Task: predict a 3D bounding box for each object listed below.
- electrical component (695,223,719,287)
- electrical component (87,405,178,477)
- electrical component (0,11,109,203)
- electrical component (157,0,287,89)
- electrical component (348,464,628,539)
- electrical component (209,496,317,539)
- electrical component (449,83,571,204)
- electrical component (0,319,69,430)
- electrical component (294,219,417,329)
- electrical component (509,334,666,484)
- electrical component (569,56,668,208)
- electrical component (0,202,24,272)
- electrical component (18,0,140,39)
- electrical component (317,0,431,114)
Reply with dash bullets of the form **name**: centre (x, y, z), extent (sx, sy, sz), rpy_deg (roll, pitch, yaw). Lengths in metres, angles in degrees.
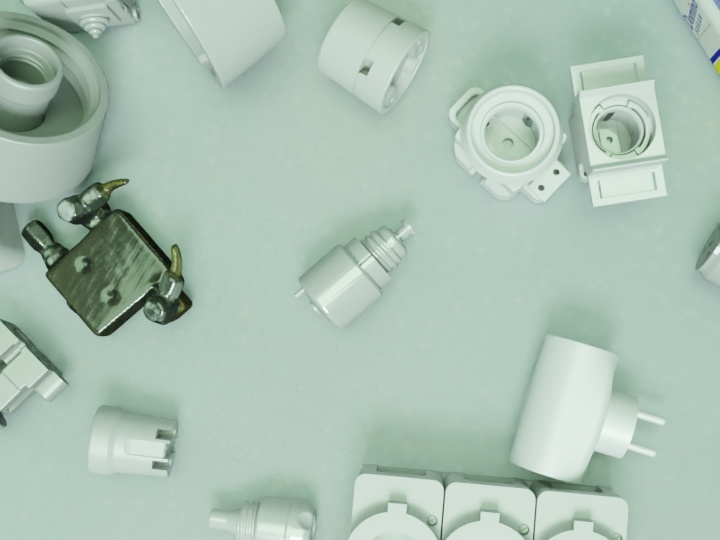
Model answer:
- **electrical component**: centre (0.228, -0.003, 0.617), extent (0.055, 0.045, 0.045), rpy_deg (30, 89, 6)
- **electrical component**: centre (-0.134, 0.102, 0.636), extent (0.046, 0.040, 0.040), rpy_deg (8, 87, -2)
- **electrical component**: centre (-0.196, -0.099, 0.613), extent (0.108, 0.060, 0.108), rpy_deg (16, 50, -20)
- **electrical component**: centre (-0.084, -0.166, 0.618), extent (0.060, 0.108, 0.108), rpy_deg (-34, 85, -5)
- **electrical component**: centre (0.069, 0.164, 0.607), extent (0.150, 0.061, 0.089), rpy_deg (5, 87, 4)
- **electrical component**: centre (-0.058, 0.149, 0.630), extent (0.061, 0.035, 0.035), rpy_deg (7, 87, 6)
- **electrical component**: centre (0.087, -0.075, 0.624), extent (0.078, 0.057, 0.058), rpy_deg (44, 90, 5)
- **electrical component**: centre (-0.217, 0.065, 0.640), extent (0.066, 0.048, 0.055), rpy_deg (44, 82, 5)
- **electrical component**: centre (0.000, 0.000, 0.633), extent (0.078, 0.040, 0.040), rpy_deg (-41, 85, 0)
- **electrical component**: centre (0.134, 0.085, 0.617), extent (0.079, 0.043, 0.077), rpy_deg (17, 87, 4)
- **electrical component**: centre (0.145, -0.077, 0.617), extent (0.042, 0.064, 0.081), rpy_deg (-8, 86, 2)
- **electrical component**: centre (-0.270, -0.026, 0.643), extent (0.113, 0.057, 0.078), rpy_deg (-16, 85, 2)
- **electrical component**: centre (-0.173, -0.185, 0.645), extent (0.061, 0.061, 0.096), rpy_deg (-7, 86, 3)
- **electrical component**: centre (0.007, -0.128, 0.635), extent (0.047, 0.055, 0.055), rpy_deg (32, 89, 9)
